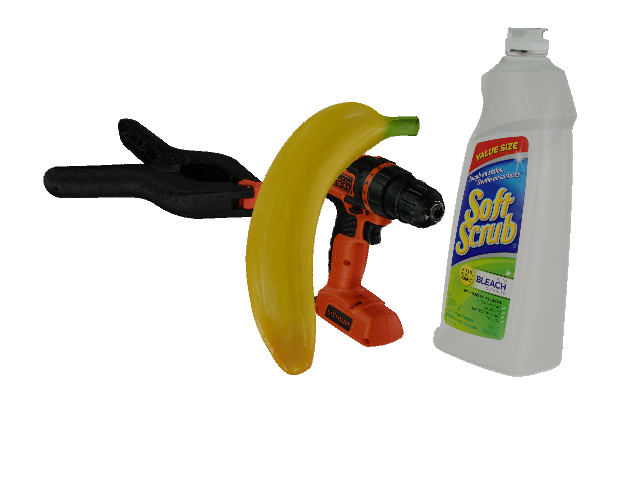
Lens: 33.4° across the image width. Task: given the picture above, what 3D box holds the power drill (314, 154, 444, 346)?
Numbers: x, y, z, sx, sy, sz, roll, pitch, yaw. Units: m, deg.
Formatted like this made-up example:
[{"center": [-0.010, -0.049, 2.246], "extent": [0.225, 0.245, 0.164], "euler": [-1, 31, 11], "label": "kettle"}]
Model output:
[{"center": [0.053, 0.008, 1.079], "extent": [0.057, 0.188, 0.185], "euler": [-9, 24, -32], "label": "power drill"}]

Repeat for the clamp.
[{"center": [-0.130, -0.049, 0.848], "extent": [0.172, 0.039, 0.120], "euler": [19, 41, 28], "label": "clamp"}]

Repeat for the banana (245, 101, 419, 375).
[{"center": [-0.004, -0.017, 0.606], "extent": [0.070, 0.197, 0.037], "euler": [19, -33, 11], "label": "banana"}]

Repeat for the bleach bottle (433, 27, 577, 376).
[{"center": [0.140, -0.032, 0.799], "extent": [0.067, 0.251, 0.103], "euler": [-8, 16, -36], "label": "bleach bottle"}]
